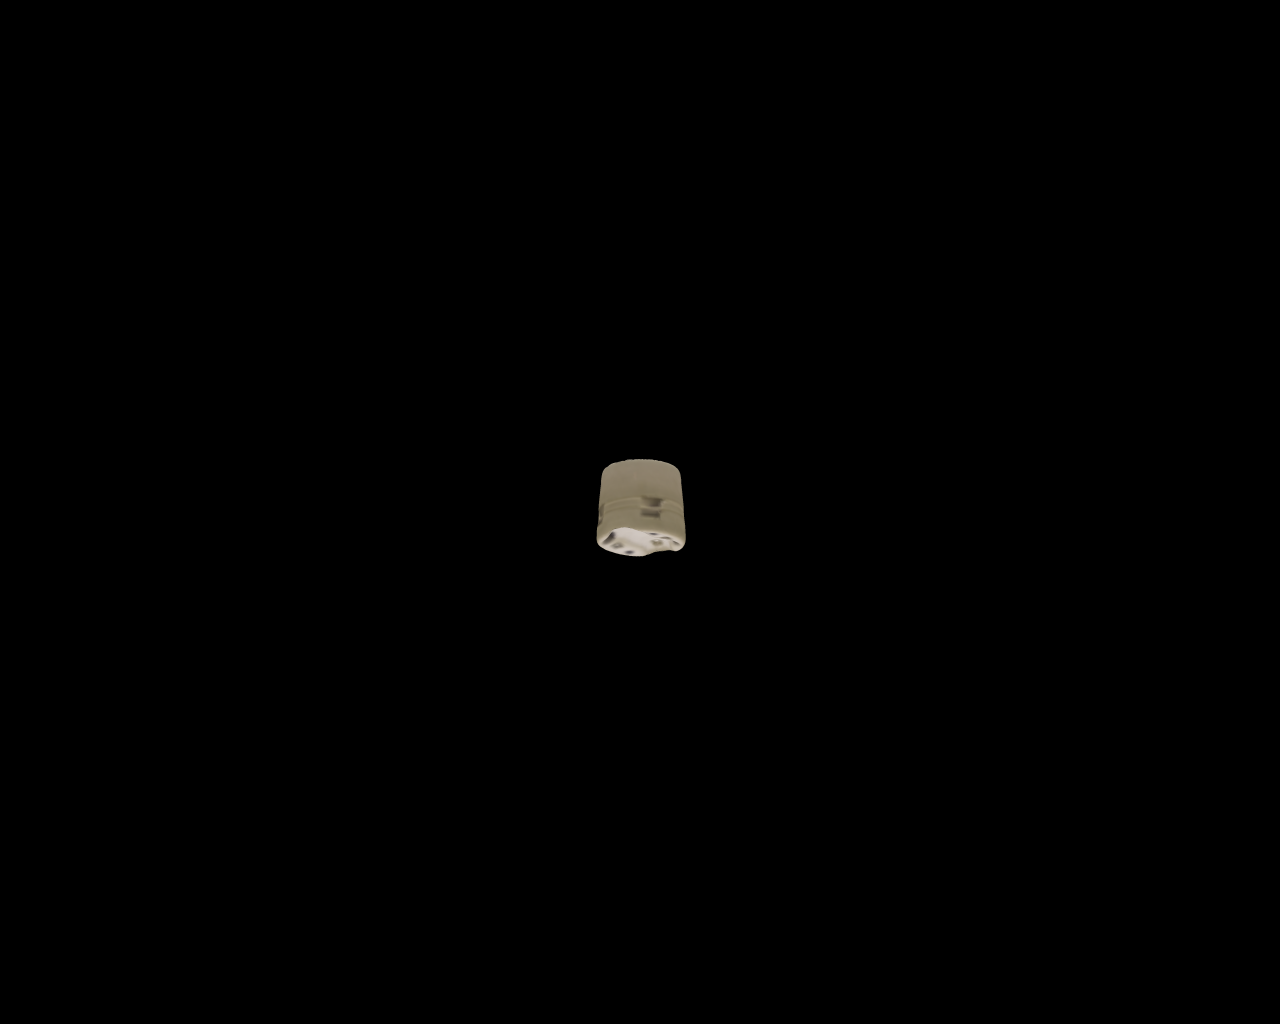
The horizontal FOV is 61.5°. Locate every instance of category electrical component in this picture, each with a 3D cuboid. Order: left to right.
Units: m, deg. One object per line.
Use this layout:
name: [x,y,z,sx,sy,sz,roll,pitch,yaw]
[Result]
electrical component: [0.001,-0.003,0.650,0.055,0.047,0.055,0,-19,0]
